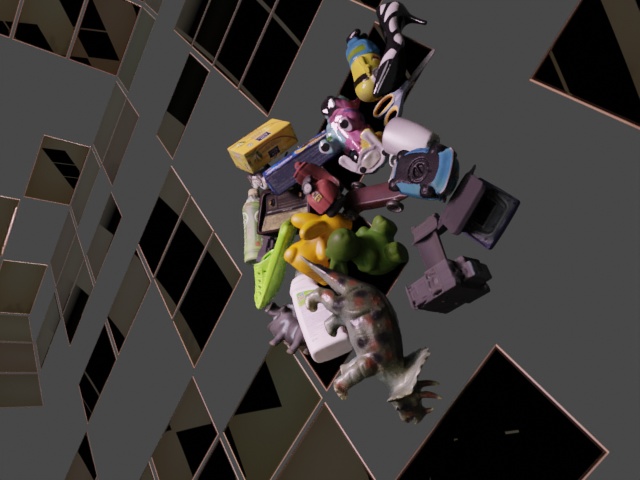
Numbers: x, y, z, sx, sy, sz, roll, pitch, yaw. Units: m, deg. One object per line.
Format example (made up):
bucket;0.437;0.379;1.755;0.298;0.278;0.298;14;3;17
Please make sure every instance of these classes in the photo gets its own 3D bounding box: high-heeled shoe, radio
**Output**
high-heeled shoe;0.140;-0.441;1.228;0.145;0.086;0.248;26;76;29
radio;-0.073;-0.082;1.422;0.230;0.073;0.131;-8;75;47

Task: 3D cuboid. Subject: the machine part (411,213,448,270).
machine part;0.229;0.018;1.078;0.084;0.039;0.139;-32;56;34

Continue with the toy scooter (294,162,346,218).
toy scooter;-0.006;-0.128;1.259;0.075;0.135;0.184;-49;13;20

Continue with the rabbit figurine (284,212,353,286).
rabbit figurine;-0.003;-0.004;1.284;0.173;0.162;0.122;-46;35;9

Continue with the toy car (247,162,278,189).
toy car;-0.148;-0.175;1.496;0.056;0.073;0.202;62;166;-16

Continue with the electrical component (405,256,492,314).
electrical component;0.242;0.082;0.985;0.134;0.115;0.058;-41;54;38

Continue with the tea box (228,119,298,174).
tea box;-0.159;-0.264;1.501;0.169;0.068;0.098;-39;36;-22

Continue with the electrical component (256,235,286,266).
electrical component;-0.133;0.051;1.459;0.048;0.074;0.119;8;83;51

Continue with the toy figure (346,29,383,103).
toy figure;0.111;-0.414;1.290;0.089;0.082;0.180;-53;51;53

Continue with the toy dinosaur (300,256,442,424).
toy dinosaur;0.095;0.172;1.059;0.192;0.131;0.405;-25;72;11

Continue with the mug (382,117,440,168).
mug;0.193;-0.201;1.141;0.107;0.080;0.109;22;92;41

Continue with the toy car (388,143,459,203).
toy car;0.219;-0.124;1.072;0.162;0.103;0.109;5;78;52

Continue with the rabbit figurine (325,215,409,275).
rabbit figurine;0.075;0.014;1.152;0.159;0.170;0.121;-36;55;38

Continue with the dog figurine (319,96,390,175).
dog figurine;0.082;-0.261;1.275;0.108;0.191;0.219;-53;12;30

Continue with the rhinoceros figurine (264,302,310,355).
rhinoceros figurine;-0.080;0.217;1.357;0.191;0.073;0.112;24;100;49

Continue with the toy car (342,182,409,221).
toy car;0.130;-0.095;1.208;0.202;0.053;0.089;-8;55;47

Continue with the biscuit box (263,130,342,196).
biscuit box;-0.047;-0.195;1.352;0.203;0.062;0.059;-34;21;3

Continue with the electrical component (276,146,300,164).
electrical component;-0.076;-0.211;1.486;0.102;0.045;0.078;-20;95;48

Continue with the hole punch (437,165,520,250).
hole punch;0.293;-0.055;0.998;0.116;0.092;0.142;-101;33;-69
